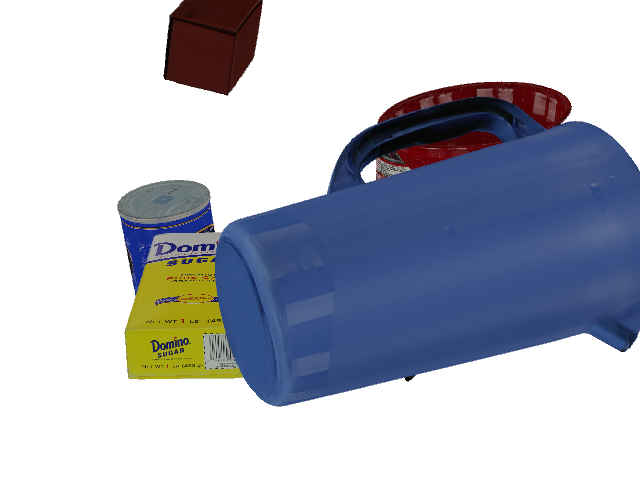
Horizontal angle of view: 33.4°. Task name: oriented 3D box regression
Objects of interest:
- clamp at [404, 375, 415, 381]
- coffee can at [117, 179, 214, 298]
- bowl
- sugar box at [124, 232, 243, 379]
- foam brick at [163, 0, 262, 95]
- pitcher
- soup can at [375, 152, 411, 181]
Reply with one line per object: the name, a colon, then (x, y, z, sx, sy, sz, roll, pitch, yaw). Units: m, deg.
clamp: (0.059, 0.073, 1.078, 0.120, 0.171, 0.039, 16, -38, 16)
coffee can: (-0.166, 0.016, 1.205, 0.103, 0.140, 0.103, -5, 26, 2)
bowl: (0.132, -0.084, 0.905, 0.162, 0.055, 0.162, -8, 25, 4)
sugar box: (-0.089, 0.043, 0.803, 0.093, 0.048, 0.176, -1, 24, -2)
foam brick: (-0.081, -0.154, 0.807, 0.053, 0.051, 0.078, 14, 33, 6)
pitcher: (0.062, 0.007, 0.639, 0.242, 0.145, 0.149, -14, 20, -19)
soup can: (0.096, -0.060, 1.258, 0.068, 0.102, 0.068, 2, 27, -1)
